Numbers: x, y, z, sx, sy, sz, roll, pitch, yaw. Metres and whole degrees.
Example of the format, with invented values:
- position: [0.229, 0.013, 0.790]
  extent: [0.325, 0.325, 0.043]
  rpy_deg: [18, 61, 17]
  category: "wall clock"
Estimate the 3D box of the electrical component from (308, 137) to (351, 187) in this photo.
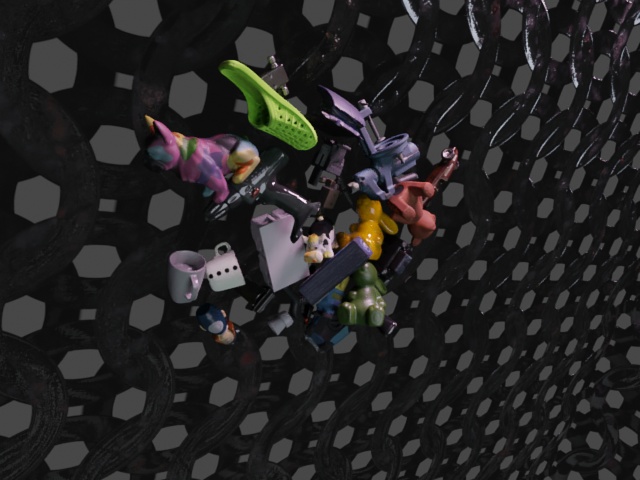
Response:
- position: [0.018, -0.183, 1.300]
  extent: [0.047, 0.075, 0.119]
  rpy_deg: [15, 99, -38]
  category: "electrical component"

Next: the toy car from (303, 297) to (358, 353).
- position: [0.031, 0.241, 1.498]
  extent: [0.161, 0.109, 0.103]
  rpy_deg: [-46, 169, -15]
  category: "toy car"

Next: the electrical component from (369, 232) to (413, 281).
- position: [0.192, 0.043, 1.494]
  extent: [0.058, 0.134, 0.115]
  rpy_deg: [33, 90, -41]
  category: "electrical component"

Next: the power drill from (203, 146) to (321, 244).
- position: [-0.118, -0.082, 1.216]
  extent: [0.207, 0.086, 0.232]
  rpy_deg: [37, 80, -3]
  category: "power drill"

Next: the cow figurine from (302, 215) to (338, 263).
- position: [-0.001, -0.004, 1.331]
  extent: [0.068, 0.167, 0.098]
  rpy_deg: [-1, 106, 13]
  category: "cow figurine"

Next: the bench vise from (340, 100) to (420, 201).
- position: [0.132, -0.224, 1.338]
  extent: [0.224, 0.129, 0.240]
  rpy_deg: [-29, 106, -8]
  category: "bench vise"

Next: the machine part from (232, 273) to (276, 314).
- position: [-0.173, 0.132, 1.349]
  extent: [0.084, 0.039, 0.138]
  rpy_deg: [-43, 131, -3]
  category: "machine part"

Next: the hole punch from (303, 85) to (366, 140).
- position: [0.040, -0.294, 1.240]
  extent: [0.142, 0.116, 0.092]
  rpy_deg: [26, 88, -40]
  category: "hole punch"

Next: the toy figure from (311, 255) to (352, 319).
- position: [0.034, 0.123, 1.444]
  extent: [0.089, 0.082, 0.180]
  rpy_deg: [45, 61, -74]
  category: "toy figure"

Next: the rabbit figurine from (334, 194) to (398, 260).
- position: [0.134, -0.035, 1.434]
  extent: [0.162, 0.122, 0.173]
  rpy_deg: [3, 92, -39]
  category: "rabbit figurine"

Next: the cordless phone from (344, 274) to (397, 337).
- position: [0.170, 0.179, 1.514]
  extent: [0.088, 0.184, 0.146]
  rpy_deg: [38, 88, -36]
  category: "cordless phone"

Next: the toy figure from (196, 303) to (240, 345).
- position: [-0.250, 0.216, 1.327]
  extent: [0.064, 0.058, 0.154]
  rpy_deg: [-16, 132, 18]
  category: "toy figure"

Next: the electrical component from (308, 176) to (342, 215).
- position: [0.011, -0.114, 1.353]
  extent: [0.078, 0.045, 0.102]
  rpy_deg: [-14, 127, -62]
  category: "electrical component"

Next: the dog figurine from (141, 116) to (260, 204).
- position: [-0.252, -0.186, 1.094]
  extent: [0.191, 0.109, 0.219]
  rpy_deg: [-47, 127, -5]
  category: "dog figurine"

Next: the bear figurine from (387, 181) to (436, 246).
- position: [0.264, -0.064, 1.443]
  extent: [0.120, 0.132, 0.195]
  rpy_deg: [-47, 122, -9]
  category: "bear figurine"

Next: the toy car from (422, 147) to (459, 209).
- position: [0.334, -0.172, 1.526]
  extent: [0.202, 0.053, 0.089]
  rpy_deg: [-51, 147, -2]
  category: "toy car"

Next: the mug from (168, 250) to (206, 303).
- position: [-0.298, 0.095, 1.205]
  extent: [0.081, 0.110, 0.107]
  rpy_deg: [-10, 132, -37]
  category: "mug"

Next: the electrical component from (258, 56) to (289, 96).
- position: [-0.104, -0.349, 1.168]
  extent: [0.063, 0.021, 0.093]
  rpy_deg: [-35, 128, -15]
  category: "electrical component"

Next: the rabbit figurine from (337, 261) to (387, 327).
- position: [0.127, 0.137, 1.423]
  extent: [0.159, 0.121, 0.170]
  rpy_deg: [4, 87, -67]
  category: "rabbit figurine"

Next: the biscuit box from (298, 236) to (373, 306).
- position: [0.039, 0.077, 1.351]
  extent: [0.202, 0.059, 0.063]
  rpy_deg: [-41, 90, 16]
  category: "biscuit box"
